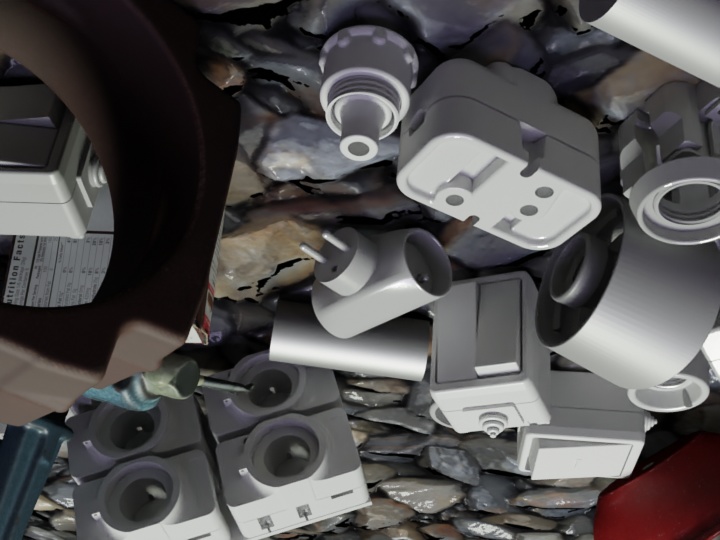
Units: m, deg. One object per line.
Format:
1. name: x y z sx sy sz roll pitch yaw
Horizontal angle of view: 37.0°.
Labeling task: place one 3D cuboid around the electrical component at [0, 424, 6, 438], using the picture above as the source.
1. electrical component: -0.258 0.110 0.823 0.066 0.055 0.048 -2 144 12

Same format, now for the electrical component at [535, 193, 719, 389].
1. electrical component: 0.140 0.010 0.580 0.064 0.099 0.099 22 143 -12

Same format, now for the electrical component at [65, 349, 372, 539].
1. electrical component: -0.098 0.127 0.729 0.186 0.105 0.060 -16 141 -4

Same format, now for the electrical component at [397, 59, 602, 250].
1. electrical component: 0.069 -0.059 0.526 0.095 0.059 0.054 22 142 -21

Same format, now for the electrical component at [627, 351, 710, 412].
1. electrical component: 0.195 0.058 0.685 0.055 0.047 0.055 4 145 3

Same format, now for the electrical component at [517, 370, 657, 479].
1. electrical component: 0.160 0.111 0.754 0.096 0.061 0.061 3 145 4

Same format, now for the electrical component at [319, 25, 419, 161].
1. electrical component: 0.002 -0.080 0.504 0.048 0.062 0.048 4 145 3

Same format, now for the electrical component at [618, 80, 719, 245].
1. electrical component: 0.161 -0.050 0.527 0.058 0.057 0.078 20 143 -19

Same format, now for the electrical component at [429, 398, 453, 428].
1. electrical component: 0.070 0.072 0.717 0.045 0.055 0.045 4 145 3

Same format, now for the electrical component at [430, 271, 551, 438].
1. electrical component: 0.079 0.054 0.653 0.062 0.096 0.061 -9 142 21

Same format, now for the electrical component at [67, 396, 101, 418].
1. electrical component: -0.201 0.081 0.774 0.047 0.055 0.055 -1 145 17

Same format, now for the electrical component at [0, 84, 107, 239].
1. electrical component: -0.177 -0.059 0.562 0.096 0.061 0.061 2 145 6

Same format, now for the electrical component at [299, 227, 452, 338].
1. electrical component: 0.000 0.000 0.634 0.077 0.044 0.079 -26 134 37

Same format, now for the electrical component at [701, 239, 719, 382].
1. electrical component: 0.215 0.013 0.609 0.047 0.065 0.076 -23 107 35
